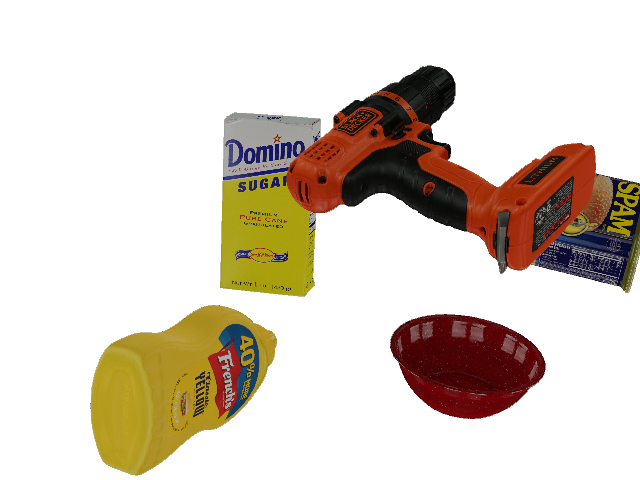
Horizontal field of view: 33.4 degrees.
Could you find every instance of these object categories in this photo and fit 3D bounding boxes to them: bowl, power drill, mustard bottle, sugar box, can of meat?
[{"bbox_3d":[0.150,0.138,1.117,0.162,0.055,0.162,5,25,-2],"label":"bowl"},{"bbox_3d":[0.096,-0.058,0.767,0.188,0.057,0.184,21,47,33],"label":"power drill"},{"bbox_3d":[-0.092,0.101,0.817,0.058,0.096,0.191,11,16,28],"label":"mustard bottle"},{"bbox_3d":[-0.051,-0.036,1.071,0.093,0.176,0.048,5,16,12],"label":"sugar box"},{"bbox_3d":[0.227,-0.013,0.892,0.084,0.057,0.102,14,45,15],"label":"can of meat"}]
